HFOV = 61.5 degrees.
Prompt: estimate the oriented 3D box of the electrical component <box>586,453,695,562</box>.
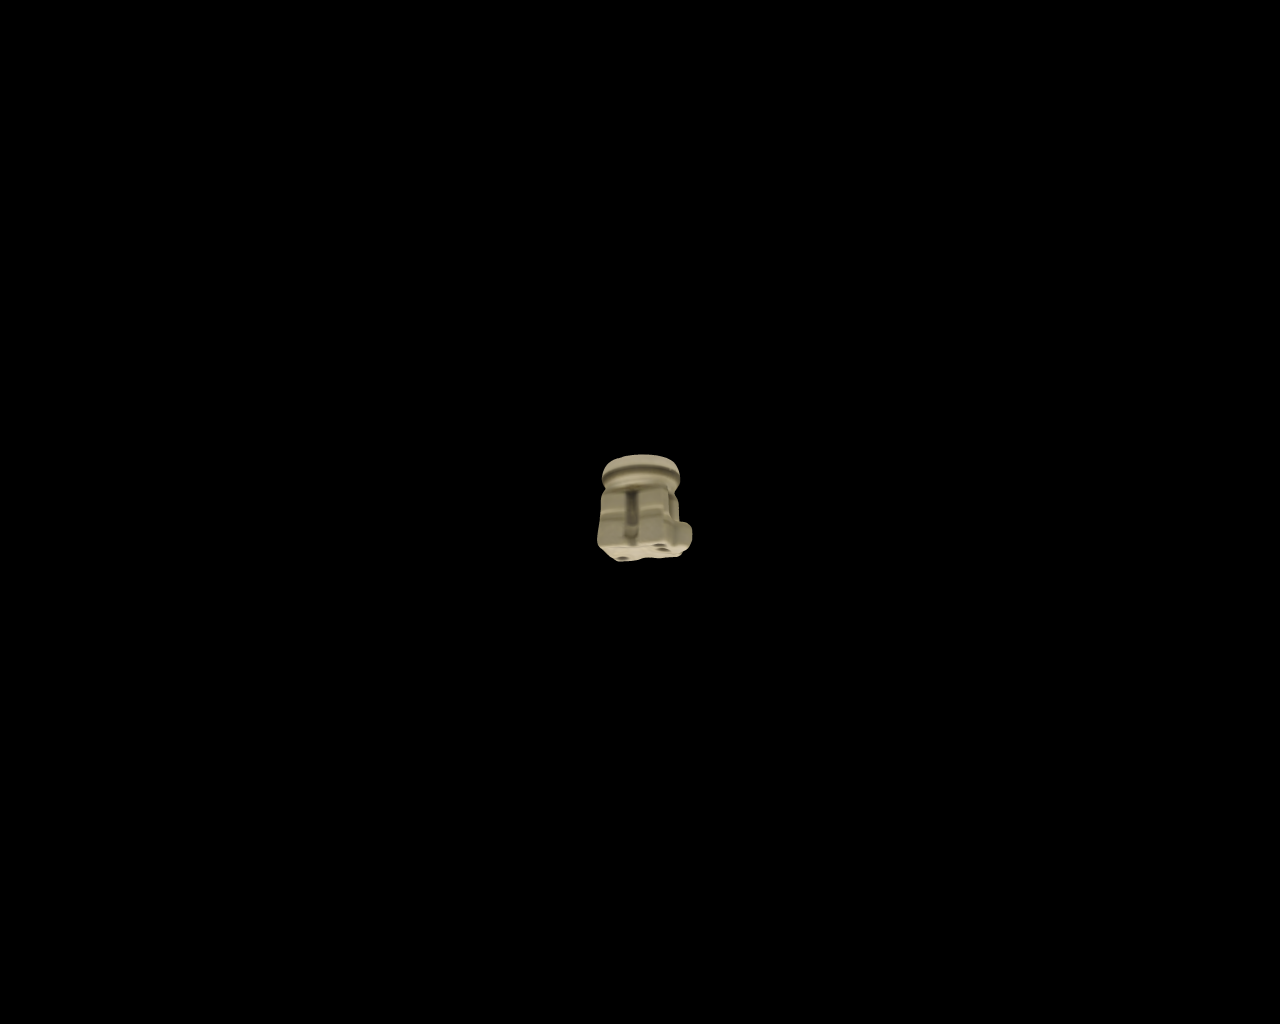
[{"bbox_3d":[0.001,-0.003,0.650,0.066,0.055,0.048,-6,-19,16],"label":"electrical component"}]
